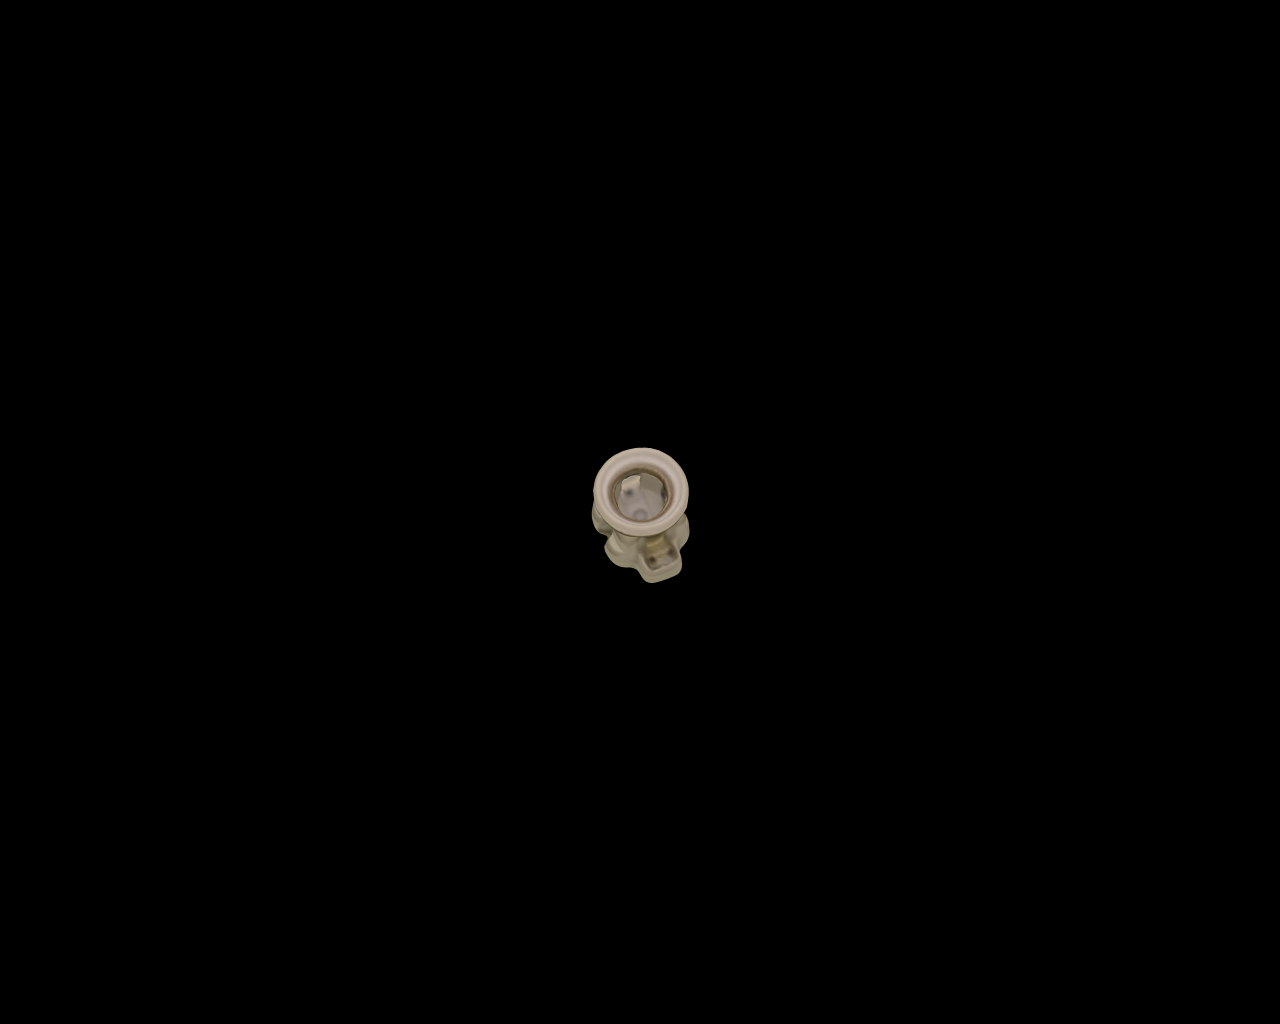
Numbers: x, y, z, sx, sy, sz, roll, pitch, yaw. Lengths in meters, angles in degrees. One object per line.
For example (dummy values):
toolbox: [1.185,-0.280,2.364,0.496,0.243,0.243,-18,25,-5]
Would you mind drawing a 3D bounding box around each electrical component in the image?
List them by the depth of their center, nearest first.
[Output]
electrical component: [0.001,-0.003,0.650,0.058,0.078,0.057,-20,-24,-9]
